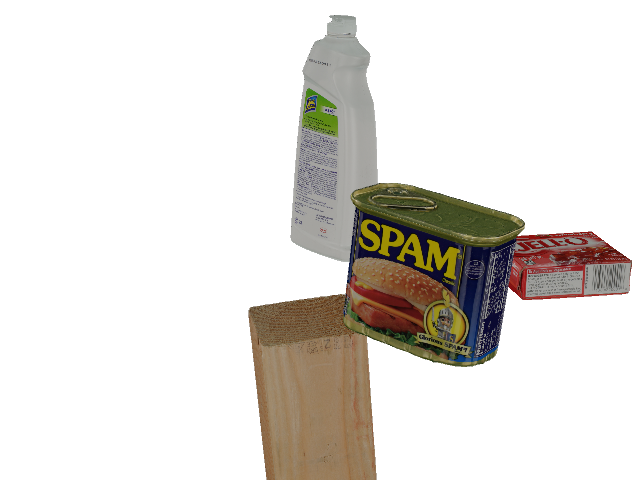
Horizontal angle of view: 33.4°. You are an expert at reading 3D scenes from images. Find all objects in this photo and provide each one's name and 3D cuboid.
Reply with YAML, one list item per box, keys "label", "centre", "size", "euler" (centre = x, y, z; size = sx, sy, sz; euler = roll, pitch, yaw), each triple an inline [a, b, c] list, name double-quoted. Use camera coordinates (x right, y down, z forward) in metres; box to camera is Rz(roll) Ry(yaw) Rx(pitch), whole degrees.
- label: "gelatin box"
  centre: [0.182, 0.018, 0.822]
  size: [0.089, 0.030, 0.073]
  euler: [-3, 18, -10]
- label: "bleach bottle"
  centre: [0.021, -0.111, 1.138]
  size: [0.103, 0.251, 0.067]
  euler: [20, 24, 40]
- label: "wood block"
  centre: [-0.005, 0.162, 0.933]
  size: [0.090, 0.206, 0.091]
  euler: [-8, 20, -9]
- label: "can of meat"
  centre: [0.063, 0.020, 0.637]
  size: [0.102, 0.084, 0.057]
  euler: [19, 24, 33]
